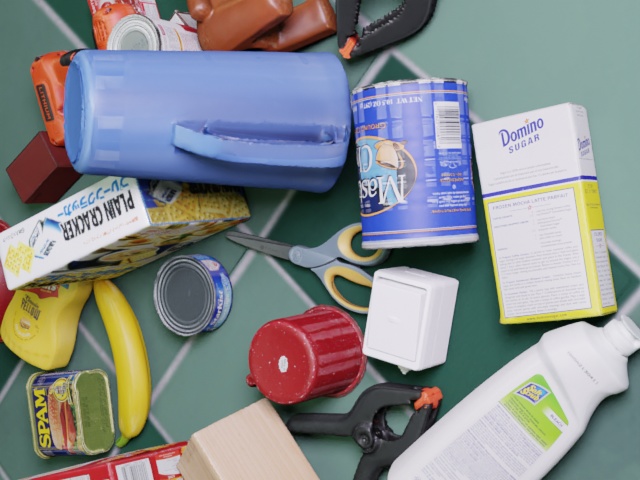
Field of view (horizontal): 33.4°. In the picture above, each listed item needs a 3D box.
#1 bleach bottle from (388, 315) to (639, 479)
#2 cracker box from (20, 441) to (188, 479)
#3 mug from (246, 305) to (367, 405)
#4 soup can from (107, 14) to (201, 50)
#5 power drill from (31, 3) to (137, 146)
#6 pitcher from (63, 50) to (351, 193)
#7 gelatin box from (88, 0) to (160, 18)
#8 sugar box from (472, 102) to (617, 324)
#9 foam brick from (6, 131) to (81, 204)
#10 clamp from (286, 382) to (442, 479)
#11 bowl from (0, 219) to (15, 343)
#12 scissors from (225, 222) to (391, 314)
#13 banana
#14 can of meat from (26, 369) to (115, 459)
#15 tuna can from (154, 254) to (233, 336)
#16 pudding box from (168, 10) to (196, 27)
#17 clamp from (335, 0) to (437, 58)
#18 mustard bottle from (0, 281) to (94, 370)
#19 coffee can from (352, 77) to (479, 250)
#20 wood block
[{"bbox_3d":[0.176,0.158,0.906,0.102,0.068,0.251,45,113,-1],"label":"bleach bottle"},{"bbox_3d":[-0.230,0.270,1.135,0.214,0.163,0.072,-19,80,34],"label":"cracker box"},{"bbox_3d":[-0.024,0.117,1.032,0.117,0.081,0.093,-26,78,33],"label":"mug"},{"bbox_3d":[-0.150,-0.180,1.044,0.069,0.102,0.068,1,91,31],"label":"soup can"},{"bbox_3d":[-0.233,-0.148,1.149,0.188,0.057,0.184,-4,101,48],"label":"power drill"},{"bbox_3d":[-0.098,-0.107,0.956,0.149,0.242,0.145,135,130,-59],"label":"pitcher"},{"bbox_3d":[-0.212,-0.239,1.173,0.073,0.030,0.089,-23,80,34],"label":"gelatin box"},{"bbox_3d":[0.189,-0.020,0.901,0.094,0.048,0.176,-9,84,35],"label":"sugar box"},{"bbox_3d":[-0.317,-0.084,1.241,0.078,0.052,0.051,-39,71,30],"label":"foam brick"},{"bbox_3d":[0.051,0.197,1.013,0.172,0.039,0.120,-31,85,35],"label":"clamp"},{"bbox_3d":[-0.432,0.052,1.328,0.162,0.055,0.162,2,94,35],"label":"bowl"},{"bbox_3d":[-0.007,0.001,1.054,0.202,0.016,0.096,33,109,29],"label":"scissors"},{"bbox_3d":[-0.221,0.137,1.198,0.070,0.037,0.198,-7,89,35],"label":"banana"},{"bbox_3d":[-0.286,0.200,1.233,0.084,0.057,0.102,-9,87,36],"label":"can of meat"},{"bbox_3d":[-0.134,0.058,1.135,0.086,0.033,0.086,2,94,34],"label":"tuna can"},{"bbox_3d":[-0.136,-0.170,1.120,0.090,0.039,0.113,-47,70,26],"label":"pudding box"},{"bbox_3d":[0.085,-0.241,0.942,0.164,0.036,0.210,26,127,-4],"label":"clamp"},{"bbox_3d":[-0.308,0.048,1.240,0.096,0.058,0.192,32,109,30],"label":"mustard bottle"},{"bbox_3d":[0.083,-0.065,0.935,0.103,0.102,0.140,-4,90,35],"label":"coffee can"},{"bbox_3d":[-0.044,0.272,1.036,0.206,0.090,0.090,55,147,19],"label":"wood block"}]
